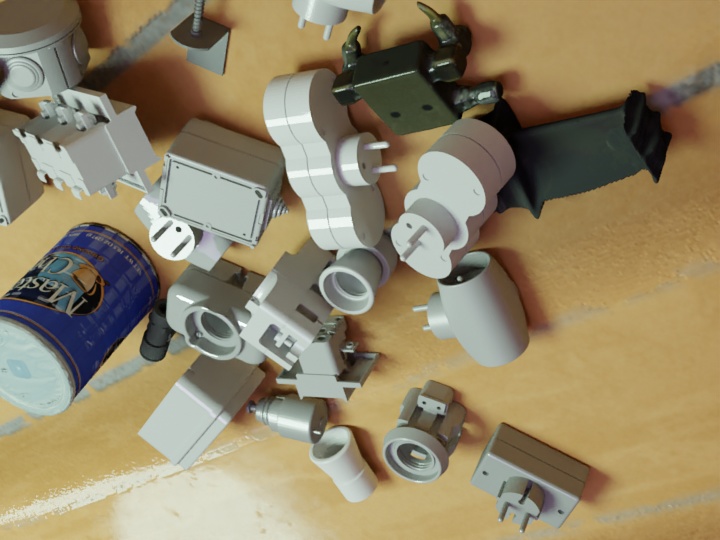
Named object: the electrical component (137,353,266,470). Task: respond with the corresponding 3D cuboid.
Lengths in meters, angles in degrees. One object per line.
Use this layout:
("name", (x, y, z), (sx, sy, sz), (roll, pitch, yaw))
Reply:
("electrical component", (-0.143, 0.121, 0.976), (0.057, 0.078, 0.113), (39, 134, -2))

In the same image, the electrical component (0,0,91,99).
("electrical component", (-0.241, -0.166, 0.792), (0.080, 0.080, 0.051), (11, 135, 20))

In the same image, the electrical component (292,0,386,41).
("electrical component", (-0.021, -0.183, 0.684), (0.077, 0.044, 0.079), (26, 134, 7))

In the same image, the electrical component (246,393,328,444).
("electrical component", (-0.065, 0.131, 0.968), (0.078, 0.040, 0.040), (9, 130, 21))

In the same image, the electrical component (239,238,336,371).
("electrical component", (-0.051, 0.023, 0.838), (0.056, 0.089, 0.050), (36, 134, -3))

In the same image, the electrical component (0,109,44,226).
("electrical component", (-0.308, -0.096, 0.896), (0.062, 0.061, 0.096), (16, 132, 17))

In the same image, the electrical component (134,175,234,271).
("electrical component", (-0.141, -0.032, 0.849), (0.077, 0.079, 0.043), (39, 116, -6))

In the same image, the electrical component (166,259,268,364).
("electrical component", (-0.111, 0.035, 0.901), (0.095, 0.059, 0.053), (23, 133, 10))

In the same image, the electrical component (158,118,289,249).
("electrical component", (-0.096, -0.066, 0.814), (0.096, 0.061, 0.061), (20, 133, 2))

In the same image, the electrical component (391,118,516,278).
("electrical component", (0.051, -0.035, 0.722), (0.052, 0.073, 0.138), (37, 151, 10))

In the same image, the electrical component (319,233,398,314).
("electrical component", (0.000, 0.000, 0.816), (0.045, 0.055, 0.045), (15, 131, 17))

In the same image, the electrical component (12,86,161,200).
("electrical component", (-0.209, -0.095, 0.807), (0.121, 0.063, 0.078), (22, 141, 53))

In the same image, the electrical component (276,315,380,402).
("electrical component", (-0.030, 0.072, 0.901), (0.081, 0.042, 0.063), (-1, 122, 27))

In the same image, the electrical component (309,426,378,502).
("electrical component", (-0.012, 0.180, 0.981), (0.044, 0.044, 0.065), (-10, 126, 34))

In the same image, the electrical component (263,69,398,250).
("electrical component", (-0.009, -0.077, 0.759), (0.074, 0.052, 0.138), (-3, 124, 29))

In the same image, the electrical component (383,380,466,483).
("electrical component", (0.053, 0.140, 0.902), (0.058, 0.057, 0.078), (19, 133, 13))

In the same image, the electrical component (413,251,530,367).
("electrical component", (0.077, 0.031, 0.808), (0.079, 0.044, 0.077), (-10, 121, 34))

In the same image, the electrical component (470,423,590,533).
("electrical component", (0.134, 0.182, 0.880), (0.083, 0.075, 0.047), (26, 134, 7))
